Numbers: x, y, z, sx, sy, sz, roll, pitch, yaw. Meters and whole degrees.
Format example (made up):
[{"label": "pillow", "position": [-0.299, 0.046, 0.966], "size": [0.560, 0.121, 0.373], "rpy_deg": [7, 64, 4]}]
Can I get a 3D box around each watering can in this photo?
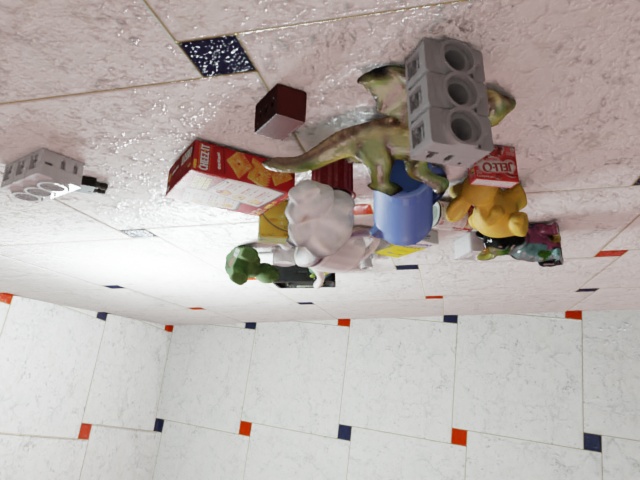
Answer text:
[{"label": "watering can", "position": [0.021, 0.057, 1.512], "size": [0.223, 0.106, 0.342], "rpy_deg": [13, 141, -37]}]

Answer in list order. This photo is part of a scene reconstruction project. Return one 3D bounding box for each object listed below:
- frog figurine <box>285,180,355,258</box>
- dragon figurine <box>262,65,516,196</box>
[{"label": "frog figurine", "position": [0.003, -0.046, 0.915], "size": [0.138, 0.124, 0.156], "rpy_deg": [-28, 158, -18]}, {"label": "dragon figurine", "position": [0.101, -0.184, 0.817], "size": [0.410, 0.125, 0.237], "rpy_deg": [-1, 145, 0]}]
